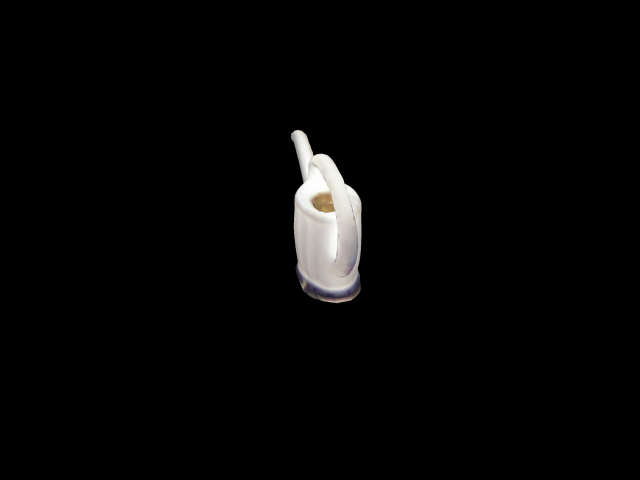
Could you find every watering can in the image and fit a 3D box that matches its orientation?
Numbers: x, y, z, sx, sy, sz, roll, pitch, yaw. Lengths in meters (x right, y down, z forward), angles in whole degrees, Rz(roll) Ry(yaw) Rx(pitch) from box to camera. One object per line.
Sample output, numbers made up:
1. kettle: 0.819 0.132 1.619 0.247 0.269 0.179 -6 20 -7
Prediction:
1. watering can: 0.003 -0.043 0.850 0.104 0.220 0.354 -6 29 -11
